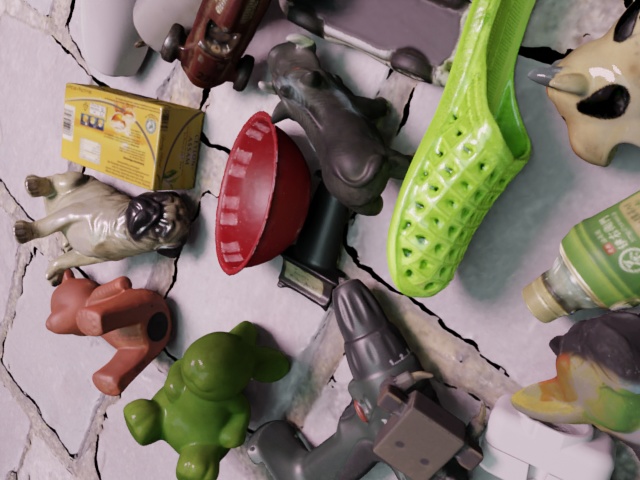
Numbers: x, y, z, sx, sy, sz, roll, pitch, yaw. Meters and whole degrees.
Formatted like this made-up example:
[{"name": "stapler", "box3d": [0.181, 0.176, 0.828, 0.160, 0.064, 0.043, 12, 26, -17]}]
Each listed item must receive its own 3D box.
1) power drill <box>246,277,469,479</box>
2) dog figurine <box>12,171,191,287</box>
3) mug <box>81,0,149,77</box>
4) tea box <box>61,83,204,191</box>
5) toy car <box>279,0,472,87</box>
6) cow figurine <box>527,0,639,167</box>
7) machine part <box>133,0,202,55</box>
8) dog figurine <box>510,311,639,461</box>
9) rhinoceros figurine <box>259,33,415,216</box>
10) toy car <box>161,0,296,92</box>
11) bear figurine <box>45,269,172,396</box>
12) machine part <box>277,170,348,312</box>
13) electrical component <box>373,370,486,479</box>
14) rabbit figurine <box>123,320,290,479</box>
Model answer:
[{"name": "power drill", "box3d": [0.024, 0.177, 0.537, 0.207, 0.086, 0.232, -38, 80, 22]}, {"name": "dog figurine", "box3d": [-0.251, -0.038, 0.674, 0.191, 0.121, 0.172, -12, 53, 0]}, {"name": "mug", "box3d": [-0.247, -0.254, 0.630, 0.110, 0.081, 0.107, 33, 123, 19]}, {"name": "tea box", "box3d": [-0.228, -0.125, 0.643, 0.170, 0.068, 0.098, 21, 108, 26]}, {"name": "toy car", "box3d": [0.049, -0.198, 0.473, 0.202, 0.056, 0.073, 32, 106, 23]}, {"name": "cow figurine", "box3d": [0.224, -0.129, 0.339, 0.127, 0.085, 0.194, 39, 134, 21]}, {"name": "machine part", "box3d": [-0.113, -0.252, 0.533, 0.243, 0.079, 0.079, -19, 87, 43]}, {"name": "dog figurine", "box3d": [0.251, 0.143, 0.368, 0.219, 0.108, 0.191, 18, 136, 44]}, {"name": "rhinoceros figurine", "box3d": [0.008, -0.103, 0.476, 0.073, 0.112, 0.190, -49, 52, 32]}, {"name": "toy car", "box3d": [-0.081, -0.200, 0.481, 0.202, 0.089, 0.053, -33, 40, 57]}, {"name": "bear figurine", "box3d": [-0.292, 0.101, 0.683, 0.196, 0.132, 0.120, 7, 112, 24]}, {"name": "machine part", "box3d": [-0.001, -0.002, 0.543, 0.084, 0.039, 0.138, 26, 112, 34]}, {"name": "electrical component", "box3d": [0.090, 0.157, 0.447, 0.102, 0.045, 0.078, 29, 117, 6]}, {"name": "rabbit figurine", "box3d": [-0.103, 0.156, 0.560, 0.121, 0.159, 0.170, 43, 135, 17]}]
